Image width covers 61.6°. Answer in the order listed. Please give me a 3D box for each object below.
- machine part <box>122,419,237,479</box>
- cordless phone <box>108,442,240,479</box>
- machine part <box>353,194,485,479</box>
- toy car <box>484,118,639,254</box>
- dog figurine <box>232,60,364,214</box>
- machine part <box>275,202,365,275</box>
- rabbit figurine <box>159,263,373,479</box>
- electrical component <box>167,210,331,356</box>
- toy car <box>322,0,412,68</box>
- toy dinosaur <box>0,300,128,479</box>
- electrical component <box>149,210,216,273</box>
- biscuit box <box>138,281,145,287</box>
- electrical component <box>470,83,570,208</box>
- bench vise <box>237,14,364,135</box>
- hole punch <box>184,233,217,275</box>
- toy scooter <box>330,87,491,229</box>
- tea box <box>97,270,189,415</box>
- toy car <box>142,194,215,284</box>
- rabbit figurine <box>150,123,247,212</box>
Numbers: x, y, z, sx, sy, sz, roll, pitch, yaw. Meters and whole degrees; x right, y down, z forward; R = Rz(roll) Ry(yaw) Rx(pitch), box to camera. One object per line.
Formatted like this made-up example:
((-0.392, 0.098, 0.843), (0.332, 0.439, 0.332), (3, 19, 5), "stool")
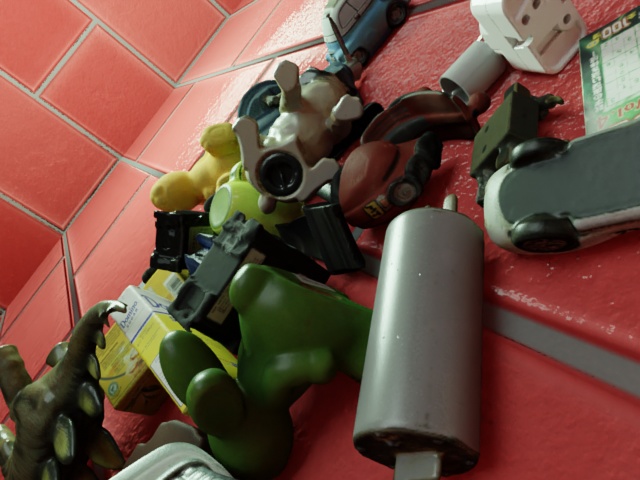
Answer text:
((-0.145, 0.252, 0.490), (0.179, 0.056, 0.179), (-35, 32, 26), "machine part")
((-0.084, 0.200, 0.322), (0.184, 0.088, 0.146), (-14, 10, 45), "cordless phone")
((0.072, 0.063, 0.368), (0.079, 0.079, 0.243), (-25, 39, 41), "machine part")
((0.192, -0.039, 0.325), (0.202, 0.056, 0.073), (-17, 62, 46), "toy car")
((-0.020, -0.122, 0.649), (0.172, 0.121, 0.190), (-50, 4, 12), "dog figurine")
((-0.001, -0.002, 0.554), (0.039, 0.084, 0.139), (-34, 14, -19), "machine part")
((-0.040, 0.114, 0.425), (0.121, 0.159, 0.170), (22, 91, 51), "rabbit figurine")
((-0.057, 0.053, 0.507), (0.115, 0.134, 0.058), (-54, 41, -4), "electrical component")
((0.056, -0.350, 0.852), (0.161, 0.102, 0.109), (-49, 27, 2), "toy car")
((-0.304, 0.210, 0.627), (0.199, 0.105, 0.470), (43, 126, 29), "toy dinosaur")
((-0.160, 0.000, 0.678), (0.048, 0.119, 0.074), (7, 92, 22), "electrical component")
((-0.227, 0.058, 0.836), (0.202, 0.059, 0.063), (-51, 28, 0), "biscuit box")
((0.163, -0.081, 0.442), (0.078, 0.045, 0.102), (116, 173, -50), "electrical component")
((-0.049, -0.210, 0.832), (0.223, 0.128, 0.241), (-53, 32, -8), "bench vise")
((-0.094, 0.050, 0.598), (0.142, 0.115, 0.092), (15, 77, 61), "hole punch")
((0.092, -0.090, 0.524), (0.135, 0.075, 0.184), (-3, 49, 54), "toy scooter")
((-0.205, 0.124, 0.684), (0.169, 0.068, 0.098), (-51, 54, 2), "tea box")
((-0.167, 0.022, 0.767), (0.089, 0.053, 0.202), (41, 91, 21), "toy car")
((-0.186, -0.099, 0.861), (0.173, 0.121, 0.162), (-25, 5, 1), "rabbit figurine")
